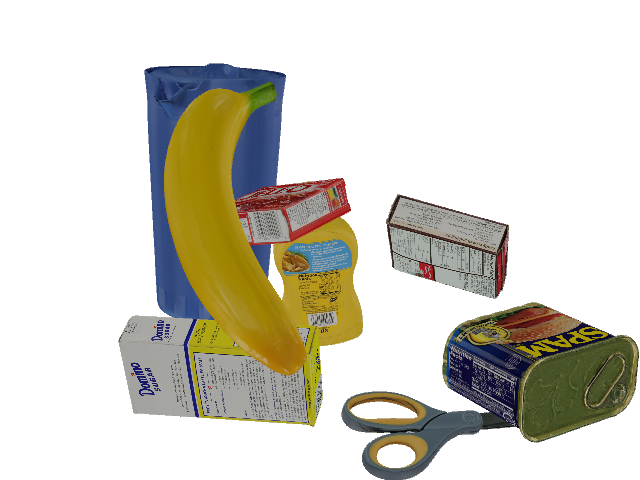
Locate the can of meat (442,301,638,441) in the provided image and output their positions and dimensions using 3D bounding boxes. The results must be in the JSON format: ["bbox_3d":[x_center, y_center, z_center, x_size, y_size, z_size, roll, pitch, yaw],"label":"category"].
[{"bbox_3d":[0.144,0.083,0.711,0.101,0.057,0.084,-11,20,-30],"label":"can of meat"}]

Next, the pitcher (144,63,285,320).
[{"bbox_3d":[-0.098,-0.050,1.041,0.149,0.243,0.145,-2,15,-17],"label":"pitcher"}]

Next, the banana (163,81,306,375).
[{"bbox_3d":[-0.050,-0.017,0.584,0.069,0.198,0.037,-4,-33,-5],"label":"banana"}]

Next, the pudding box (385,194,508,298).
[{"bbox_3d":[0.122,0.006,1.022,0.114,0.039,0.090,15,-28,16],"label":"pudding box"}]

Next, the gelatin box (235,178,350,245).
[{"bbox_3d":[-0.034,-0.022,0.808,0.089,0.030,0.073,-3,17,43],"label":"gelatin box"}]

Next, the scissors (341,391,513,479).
[{"bbox_3d":[0.117,0.165,0.884,0.201,0.016,0.096,7,40,0],"label":"scissors"}]

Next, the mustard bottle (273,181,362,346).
[{"bbox_3d":[-0.005,0.025,1.219,0.096,0.192,0.058,-6,23,-3],"label":"mustard bottle"}]

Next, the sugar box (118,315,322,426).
[{"bbox_3d":[-0.089,0.118,0.976,0.176,0.093,0.048,5,36,11],"label":"sugar box"}]
